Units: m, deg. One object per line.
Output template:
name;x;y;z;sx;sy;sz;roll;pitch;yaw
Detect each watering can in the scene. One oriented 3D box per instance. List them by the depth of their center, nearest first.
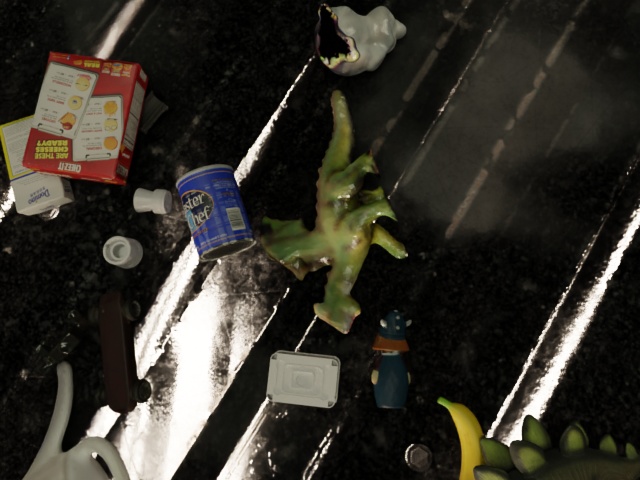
watering can;-0.420;0.392;0.825;0.225;0.102;0.353;-36;65;-2

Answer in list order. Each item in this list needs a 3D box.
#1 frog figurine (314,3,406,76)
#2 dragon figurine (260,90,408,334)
frog figurine;0.073;-0.377;0.956;0.161;0.120;0.139;-28;66;-37
dragon figurine;0.003;-0.045;0.886;0.242;0.121;0.417;-23;69;8
